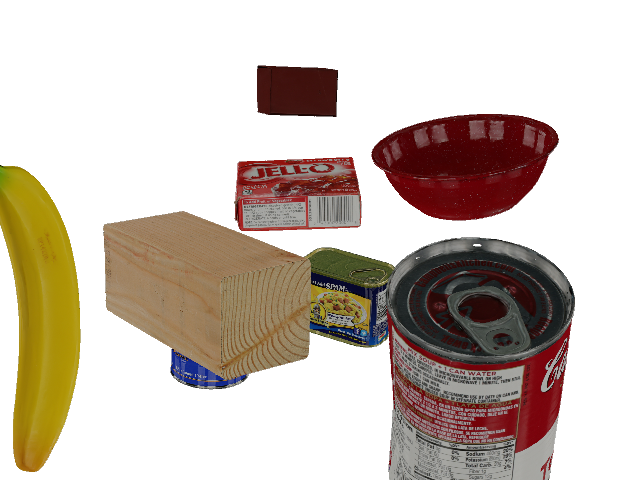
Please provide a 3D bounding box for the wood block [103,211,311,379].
[{"bbox_3d":[-0.105,0.042,0.950,0.090,0.090,0.206,-11,19,-36],"label":"wood block"}]

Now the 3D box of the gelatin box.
[{"bbox_3d":[-0.017,-0.035,0.776,0.089,0.030,0.073,-2,24,-2],"label":"gelatin box"}]

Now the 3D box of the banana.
[{"bbox_3d":[-0.174,0.038,0.643,0.037,0.198,0.069,5,20,34],"label":"banana"}]

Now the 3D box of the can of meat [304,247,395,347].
[{"bbox_3d":[0.030,0.064,1.179,0.102,0.084,0.057,15,28,26],"label":"can of meat"}]

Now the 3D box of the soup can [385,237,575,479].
[{"bbox_3d":[0.059,0.060,0.415,0.068,0.102,0.068,-2,37,1],"label":"soup can"}]

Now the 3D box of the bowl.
[{"bbox_3d":[0.128,-0.060,0.935,0.162,0.055,0.162,-8,23,3],"label":"bowl"}]

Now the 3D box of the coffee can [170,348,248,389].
[{"bbox_3d":[-0.138,0.104,1.360,0.103,0.140,0.103,4,19,-2],"label":"coffee can"}]

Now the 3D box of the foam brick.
[{"bbox_3d":[-0.025,-0.161,1.153,0.078,0.051,0.053,-1,11,-18],"label":"foam brick"}]
